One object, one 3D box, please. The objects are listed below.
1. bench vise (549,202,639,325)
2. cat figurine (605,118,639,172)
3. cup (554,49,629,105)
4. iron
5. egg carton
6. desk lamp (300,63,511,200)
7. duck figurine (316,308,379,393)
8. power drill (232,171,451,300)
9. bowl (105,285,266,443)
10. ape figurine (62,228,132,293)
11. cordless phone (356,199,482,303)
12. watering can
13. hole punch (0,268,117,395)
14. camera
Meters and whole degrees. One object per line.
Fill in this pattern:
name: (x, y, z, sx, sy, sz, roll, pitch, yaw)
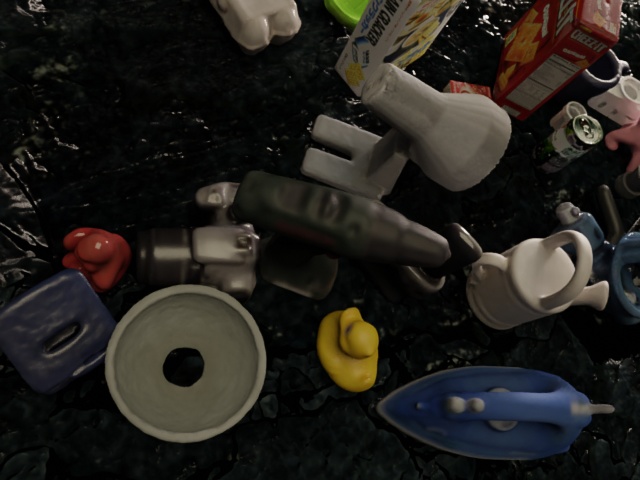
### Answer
bench vise: (0.418, 0.027, 0.780, 0.207, 0.219, 0.121, 27, 65, -7)
cat figurine: (0.561, -0.156, 0.947, 0.067, 0.117, 0.128, -31, 83, -25)
cup: (0.447, -0.272, 0.964, 0.118, 0.094, 0.091, -6, 73, -20)
iron: (0.211, 0.205, 0.692, 0.259, 0.141, 0.118, 6, 70, -16)
egg carton: (-0.102, -0.342, 0.822, 0.107, 0.069, 0.150, -30, 83, -25)
desk lamp: (0.104, -0.129, 0.735, 0.203, 0.213, 0.118, 19, 67, -11)
duck figurine: (0.044, 0.130, 0.694, 0.078, 0.086, 0.104, -13, 76, -22)
power drill: (0.006, 0.002, 0.659, 0.230, 0.208, 0.076, 21, 66, -10)
bowl: (-0.147, 0.138, 0.635, 0.168, 0.074, 0.167, 6, 70, -16)
ape figurine: (-0.248, 0.017, 0.635, 0.076, 0.092, 0.078, -13, 76, -22)
cordless phone: (0.119, -0.005, 0.712, 0.147, 0.184, 0.094, 46, 64, 2)
watering can: (0.288, 0.049, 0.743, 0.173, 0.193, 0.101, -2, 72, -19)
hole punch: (-0.270, 0.097, 0.600, 0.109, 0.091, 0.101, -38, 86, -25)
camera: (-0.143, 0.002, 0.670, 0.137, 0.100, 0.143, 1, 71, -18)
